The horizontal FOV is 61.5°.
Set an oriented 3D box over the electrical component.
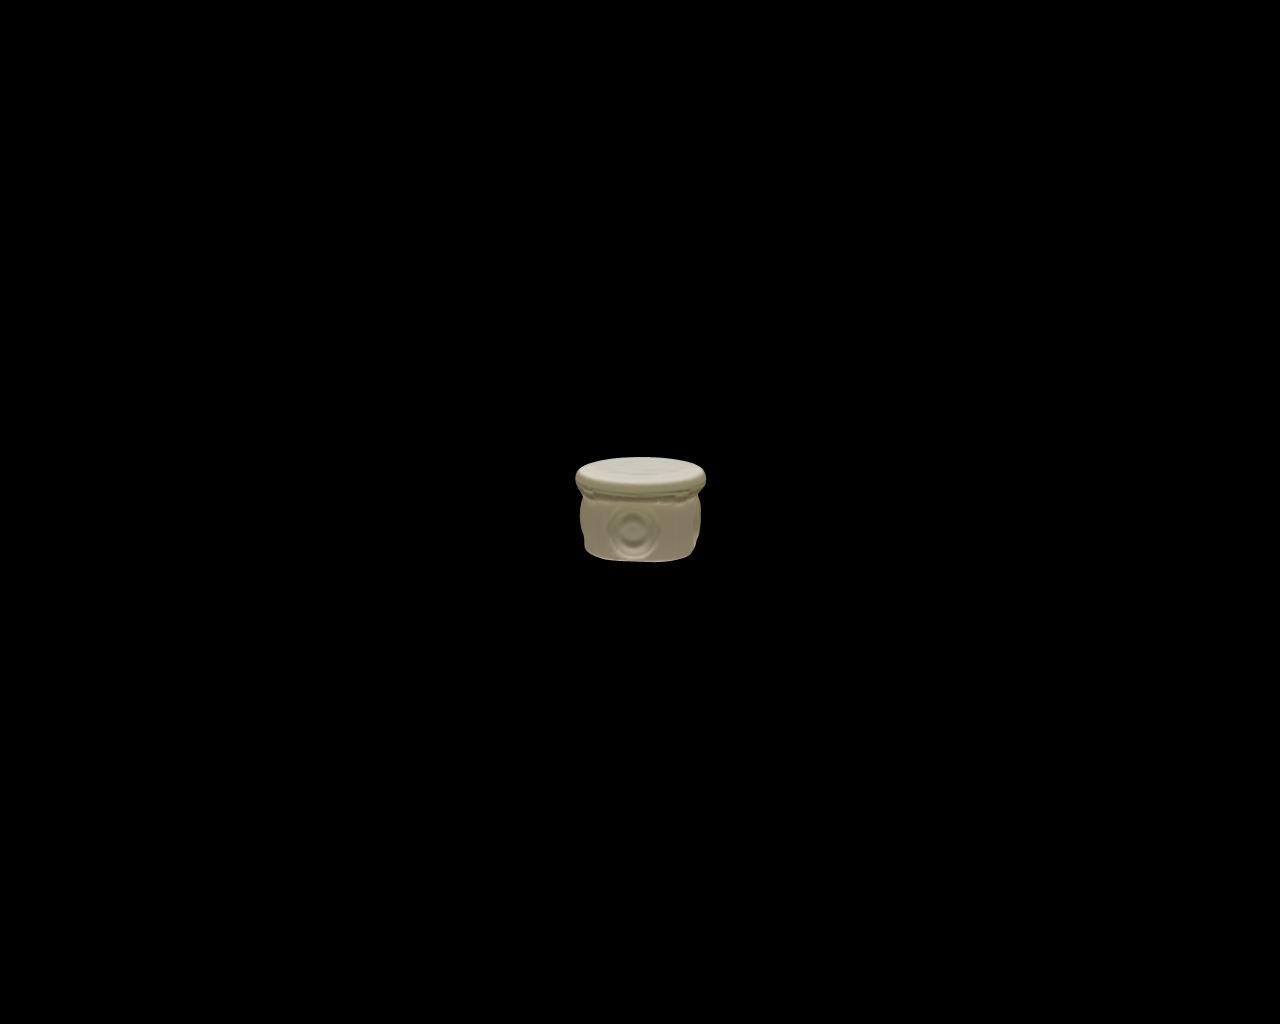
[{"bbox_3d":[0.001,-0.003,0.650,0.080,0.051,0.080,0,14,0],"label":"electrical component"}]
